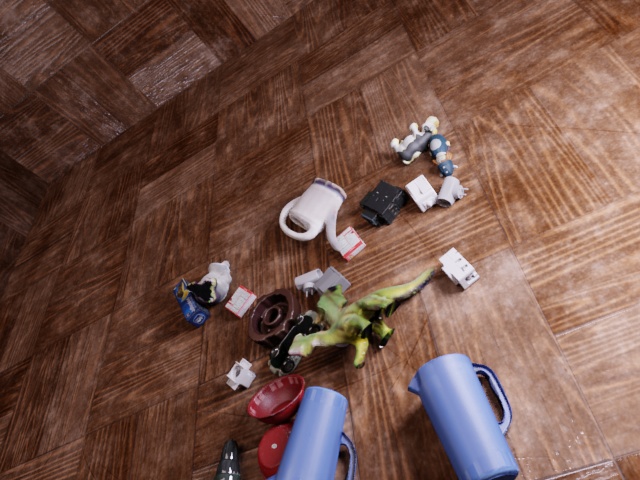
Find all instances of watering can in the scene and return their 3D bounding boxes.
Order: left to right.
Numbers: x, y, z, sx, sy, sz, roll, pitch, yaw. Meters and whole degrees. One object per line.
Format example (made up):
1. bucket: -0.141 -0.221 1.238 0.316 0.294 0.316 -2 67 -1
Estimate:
1. watering can: 0.005 -0.082 1.639 0.350 0.102 0.226 22 71 48

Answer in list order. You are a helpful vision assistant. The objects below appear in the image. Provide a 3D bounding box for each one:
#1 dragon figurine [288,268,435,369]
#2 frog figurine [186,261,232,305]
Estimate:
1. dragon figurine: 0.088 0.174 1.335 0.416 0.119 0.245 -40 41 -24
2. frog figurine: -0.360 0.147 1.768 0.136 0.122 0.161 -36 4 23
